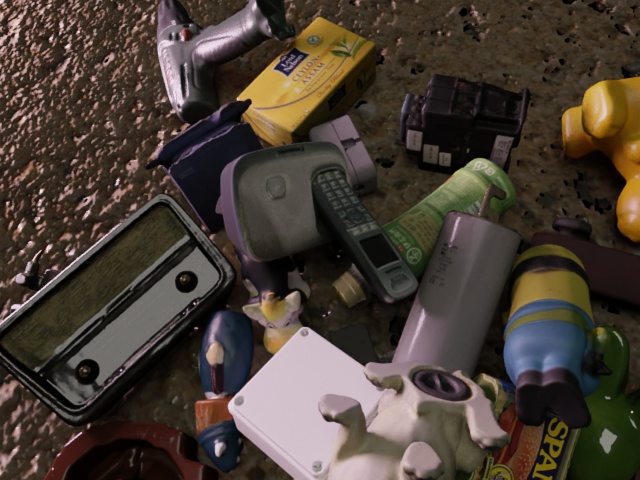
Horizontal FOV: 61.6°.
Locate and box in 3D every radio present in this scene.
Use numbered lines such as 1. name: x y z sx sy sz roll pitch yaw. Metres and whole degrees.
1. radio: -0.205 0.073 0.567 0.229 0.073 0.131 -44 90 -13

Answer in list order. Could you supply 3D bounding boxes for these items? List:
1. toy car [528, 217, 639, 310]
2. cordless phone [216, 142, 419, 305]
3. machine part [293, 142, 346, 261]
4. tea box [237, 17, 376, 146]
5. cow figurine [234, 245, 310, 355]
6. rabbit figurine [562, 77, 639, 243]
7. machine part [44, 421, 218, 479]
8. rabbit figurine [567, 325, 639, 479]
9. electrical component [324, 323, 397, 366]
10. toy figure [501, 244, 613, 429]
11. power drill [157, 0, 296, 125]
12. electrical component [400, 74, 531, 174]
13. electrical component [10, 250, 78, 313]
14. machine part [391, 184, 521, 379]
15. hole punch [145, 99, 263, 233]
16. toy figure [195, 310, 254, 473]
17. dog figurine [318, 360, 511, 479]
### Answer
1. toy car: 0.316 0.040 0.550 0.202 0.053 0.089 16 88 16
2. cordless phone: -0.001 -0.002 0.508 0.146 0.088 0.184 -18 62 -41
3. machine part: -0.002 -0.040 0.623 0.039 0.084 0.139 -24 70 -32
4. tea box: -0.013 -0.198 0.699 0.098 0.068 0.169 33 73 20
5. cow figurine: -0.052 0.035 0.572 0.068 0.098 0.167 -17 58 -1
6. rabbit figurine: 0.360 -0.082 0.588 0.162 0.122 0.173 -3 78 -5
7. machine part: -0.180 0.259 0.505 0.179 0.056 0.179 -3 63 7
8. rabbit figurine: 0.287 0.152 0.469 0.170 0.121 0.159 -24 59 12
9. electrical component: 0.036 0.118 0.564 0.094 0.021 0.063 -16 63 1
10. toy figure: 0.202 0.074 0.466 0.082 0.089 0.180 13 32 17
11. power drill: -0.139 -0.282 0.714 0.207 0.086 0.232 -21 66 25
12. electrical component: 0.160 -0.127 0.617 0.134 0.114 0.058 13 65 11
13. electrical component: -0.304 0.058 0.623 0.102 0.045 0.078 10 64 12
14. machine part: 0.130 0.062 0.520 0.079 0.079 0.243 20 90 16
15. hole punch: -0.117 -0.082 0.634 0.142 0.115 0.092 -33 73 -9
16. toy figure: -0.096 0.151 0.543 0.058 0.064 0.154 -19 59 43
17. dog figurine: 0.064 0.209 0.433 0.172 0.190 0.121 -6 22 -37
